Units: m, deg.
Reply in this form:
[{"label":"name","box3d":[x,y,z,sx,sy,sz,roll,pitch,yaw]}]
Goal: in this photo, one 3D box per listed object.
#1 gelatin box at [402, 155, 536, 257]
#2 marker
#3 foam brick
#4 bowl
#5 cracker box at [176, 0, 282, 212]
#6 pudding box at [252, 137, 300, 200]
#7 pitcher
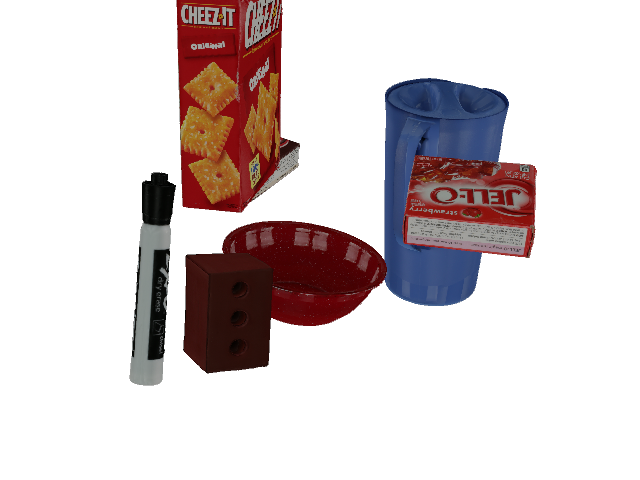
[{"label":"gelatin box","box3d":[0.105,-0.026,0.747,0.089,0.030,0.073,6,40,8]},{"label":"marker","box3d":[-0.095,0.022,0.604,0.020,0.121,0.020,5,10,-1]},{"label":"foam brick","box3d":[-0.070,0.052,0.798,0.052,0.078,0.051,-4,14,-26]},{"label":"bowl","box3d":[-0.019,0.037,1.042,0.162,0.055,0.162,8,24,-4]},{"label":"cracker box","box3d":[-0.086,-0.155,1.080,0.072,0.214,0.164,6,22,10]},{"label":"pudding box","box3d":[-0.090,-0.096,1.293,0.090,0.039,0.113,19,37,23]},{"label":"pitcher","box3d":[0.127,-0.048,1.192,0.149,0.243,0.145,-7,28,-17]}]
